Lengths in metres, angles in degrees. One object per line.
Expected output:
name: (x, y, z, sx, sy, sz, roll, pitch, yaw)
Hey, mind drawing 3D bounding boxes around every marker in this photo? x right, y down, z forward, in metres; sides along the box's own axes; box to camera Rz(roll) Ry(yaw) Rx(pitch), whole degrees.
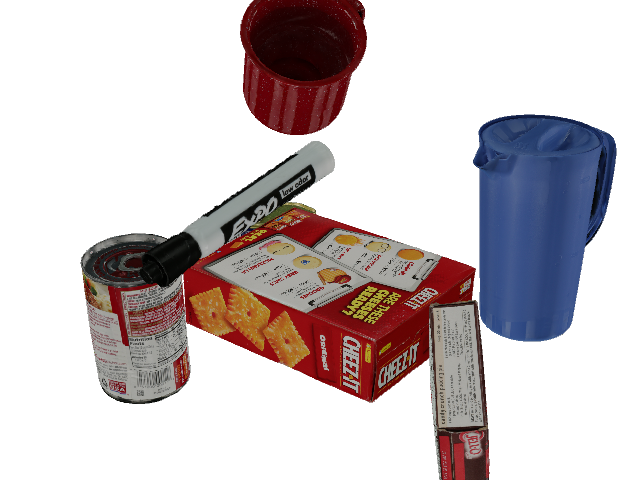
marker: (-0.039, -0.014, 0.518, 0.120, 0.020, 0.020, -36, 22, -33)

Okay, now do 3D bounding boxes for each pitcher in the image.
pitcher: (0.250, -0.015, 1.210, 0.149, 0.243, 0.144, 6, 27, 14)

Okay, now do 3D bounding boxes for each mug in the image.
mug: (-0.009, -0.141, 0.817, 0.093, 0.117, 0.081, 39, -24, 11)

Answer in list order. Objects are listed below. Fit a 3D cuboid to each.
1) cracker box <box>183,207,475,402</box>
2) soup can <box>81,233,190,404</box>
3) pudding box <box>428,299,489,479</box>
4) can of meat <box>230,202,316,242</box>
cracker box: (0.007, 0.052, 0.973, 0.214, 0.072, 0.163, 20, 32, 33)
soup can: (-0.128, 0.056, 0.752, 0.068, 0.102, 0.068, -1, 29, 1)
pudding box: (0.098, 0.113, 0.755, 0.039, 0.113, 0.090, -4, -44, 4)
can of meat: (-0.056, 0.008, 1.218, 0.101, 0.084, 0.058, -12, 22, -36)
